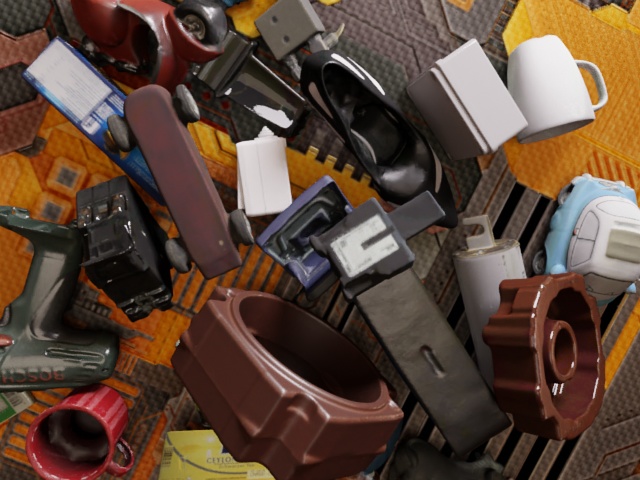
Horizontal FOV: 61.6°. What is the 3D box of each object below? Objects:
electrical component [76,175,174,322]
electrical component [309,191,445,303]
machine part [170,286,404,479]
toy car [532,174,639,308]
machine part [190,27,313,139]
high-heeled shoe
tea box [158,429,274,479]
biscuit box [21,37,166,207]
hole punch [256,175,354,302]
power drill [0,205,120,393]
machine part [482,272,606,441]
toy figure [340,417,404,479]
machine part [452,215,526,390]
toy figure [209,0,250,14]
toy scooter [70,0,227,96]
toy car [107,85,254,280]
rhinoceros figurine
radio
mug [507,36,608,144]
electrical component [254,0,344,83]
[{"bbox_3d":[-0.204,0.001,0.570,0.058,0.114,0.134,-18,54,-3],"label":"electrical component"},{"bbox_3d":[0.056,-0.001,0.506,0.119,0.047,0.075,-35,78,0],"label":"electrical component"},{"bbox_3d":[-0.029,0.137,0.544,0.201,0.201,0.087,18,108,-50],"label":"machine part"},{"bbox_3d":[0.325,0.008,0.620,0.109,0.103,0.161,14,97,-6],"label":"toy car"},{"bbox_3d":[-0.070,-0.173,0.608,0.139,0.039,0.084,39,87,-5],"label":"machine part"},{"bbox_3d":[0.077,-0.100,0.570,0.248,0.145,0.086,42,93,-5],"label":"high-heeled shoe"},{"bbox_3d":[-0.091,0.271,0.621,0.170,0.068,0.098,-1,130,-5],"label":"tea box"},{"bbox_3d":[-0.219,-0.124,0.591,0.202,0.063,0.059,44,92,-7],"label":"biscuit box"},{"bbox_3d":[-0.001,-0.002,0.591,0.092,0.116,0.142,44,89,0],"label":"hole punch"},{"bbox_3d":[-0.335,0.069,0.588,0.232,0.086,0.207,10,89,-13],"label":"power drill"},{"bbox_3d":[0.241,0.118,0.566,0.179,0.056,0.179,7,80,-41],"label":"machine part"},{"bbox_3d":[0.054,0.269,0.654,0.064,0.058,0.154,22,99,0],"label":"toy figure"},{"bbox_3d":[0.213,0.088,0.633,0.079,0.079,0.243,-14,96,-2],"label":"machine part"},{"bbox_3d":[-0.068,-0.318,0.571,0.089,0.082,0.180,36,91,-3],"label":"toy figure"},{"bbox_3d":[-0.189,-0.206,0.575,0.184,0.075,0.135,26,123,11],"label":"toy scooter"},{"bbox_3d":[-0.138,-0.058,0.546,0.089,0.053,0.202,-25,95,0],"label":"toy car"},{"bbox_3d":[0.174,0.308,0.662,0.190,0.073,0.112,26,83,-4],"label":"rhinoceros figurine"},{"bbox_3d":[0.107,0.112,0.602,0.073,0.131,0.229,-32,97,0],"label":"radio"},{"bbox_3d":[0.265,-0.175,0.608,0.110,0.081,0.107,-16,88,3],"label":"mug"},{"bbox_3d":[-0.024,-0.240,0.602,0.078,0.045,0.102,-35,95,29],"label":"electrical component"}]
